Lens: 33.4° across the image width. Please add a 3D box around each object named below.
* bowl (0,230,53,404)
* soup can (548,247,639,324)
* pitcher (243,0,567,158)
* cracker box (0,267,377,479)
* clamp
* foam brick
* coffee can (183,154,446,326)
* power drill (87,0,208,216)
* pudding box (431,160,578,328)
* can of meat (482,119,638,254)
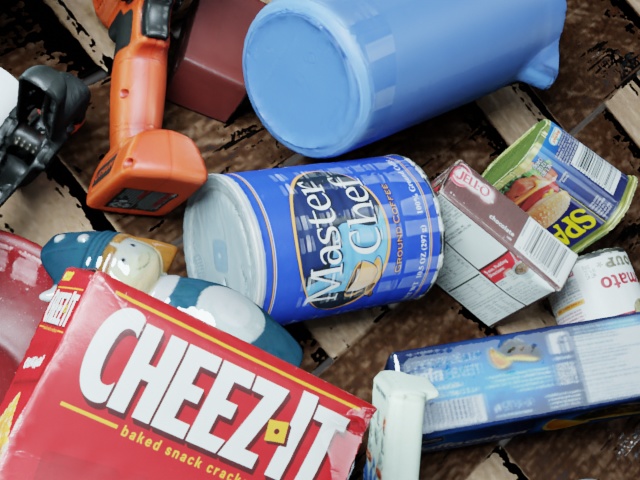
[{"bbox_3d":[-0.194,0.065,0.582,0.162,0.055,0.162,19,38,-16],"label":"bowl"},{"bbox_3d":[0.215,0.065,0.801,0.068,0.069,0.102,-7,70,-30],"label":"soup can"},{"bbox_3d":[0.054,-0.151,0.761,0.242,0.149,0.145,-30,119,-44],"label":"pitcher"},{"bbox_3d":[-0.088,0.143,0.509,0.164,0.072,0.213,29,78,-22],"label":"cracker box"},{"bbox_3d":[-0.177,-0.052,0.629,0.039,0.171,0.120,42,95,-7],"label":"clamp"},{"bbox_3d":[-0.074,-0.133,0.755,0.051,0.053,0.078,20,59,-18],"label":"foam brick"},{"bbox_3d":[-0.005,0.001,0.697,0.140,0.103,0.103,-9,72,-30],"label":"coffee can"},{"bbox_3d":[-0.101,-0.119,0.666,0.057,0.185,0.187,7,74,-23],"label":"power drill"},{"bbox_3d":[0.111,0.005,0.762,0.113,0.090,0.039,40,57,-6],"label":"pudding box"},{"bbox_3d":[0.172,-0.034,0.805,0.084,0.102,0.057,35,55,-6],"label":"can of meat"}]
